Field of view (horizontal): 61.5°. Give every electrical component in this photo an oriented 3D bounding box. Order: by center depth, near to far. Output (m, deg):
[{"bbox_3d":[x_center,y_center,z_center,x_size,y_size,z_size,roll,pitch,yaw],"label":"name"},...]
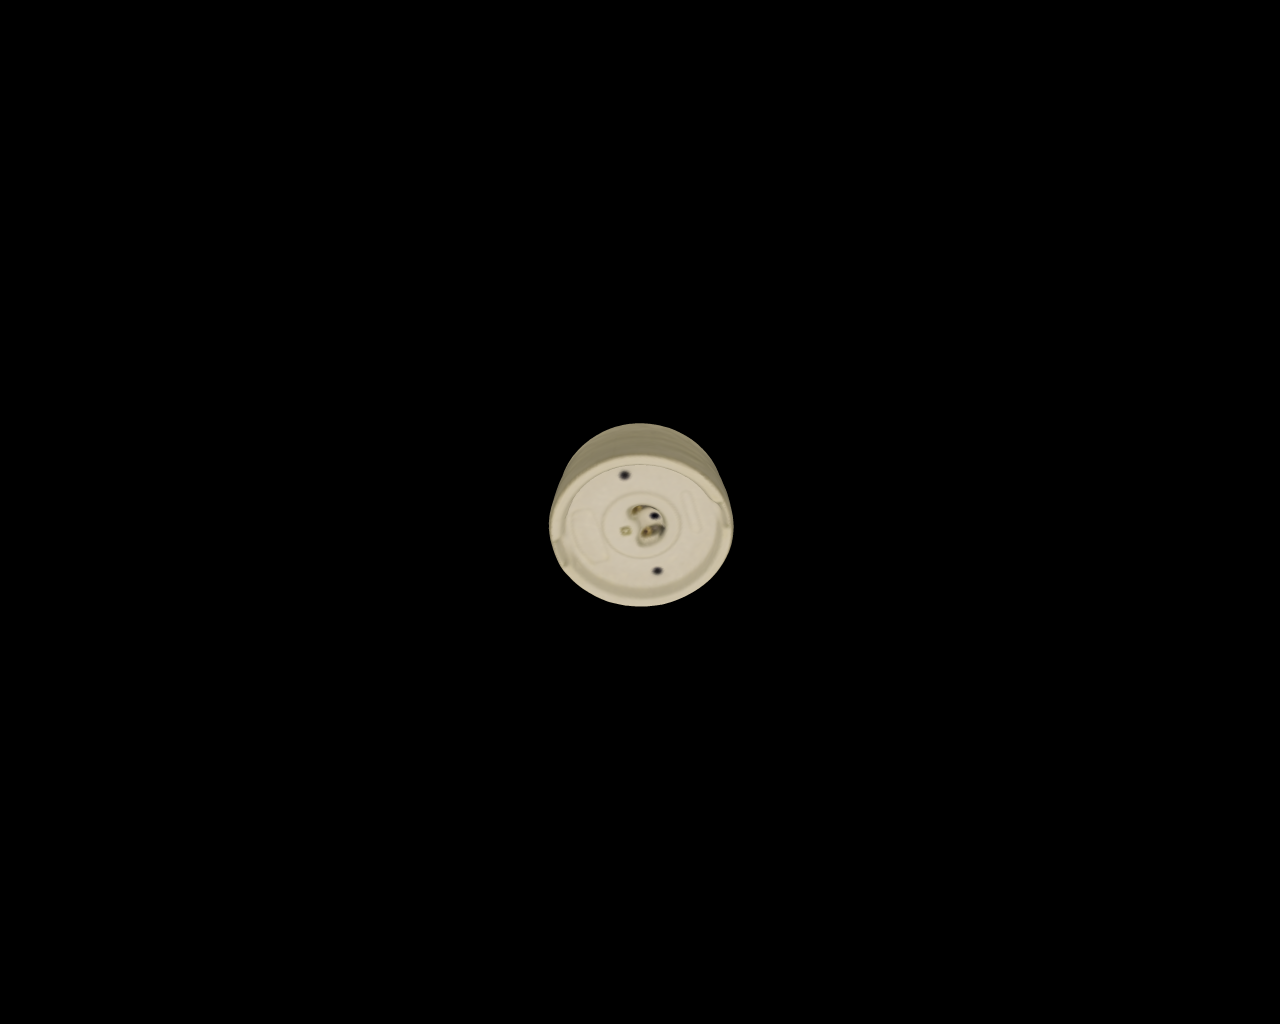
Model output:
[{"bbox_3d":[0.001,-0.003,0.650,0.108,0.108,0.060,0,32,0],"label":"electrical component"}]
